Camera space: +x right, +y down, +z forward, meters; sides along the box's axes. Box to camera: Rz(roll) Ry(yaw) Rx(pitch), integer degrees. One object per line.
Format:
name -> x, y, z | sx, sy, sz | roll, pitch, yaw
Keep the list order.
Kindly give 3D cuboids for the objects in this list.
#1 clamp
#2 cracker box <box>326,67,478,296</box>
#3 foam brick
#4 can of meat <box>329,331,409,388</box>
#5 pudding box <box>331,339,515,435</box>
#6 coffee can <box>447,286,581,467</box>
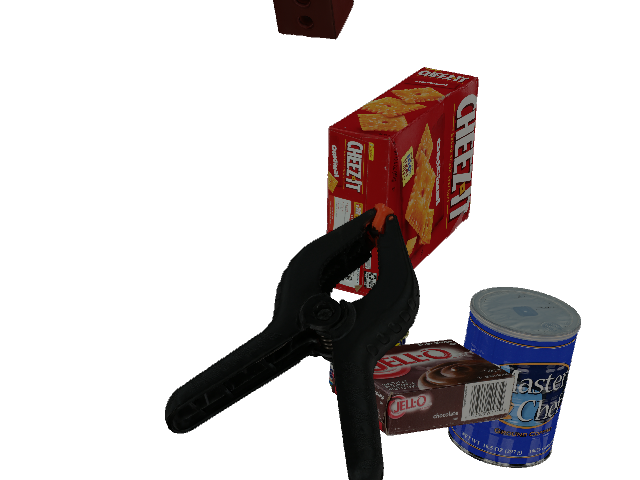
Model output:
clamp -> 0.011, 0.056, 0.566 | 0.120, 0.171, 0.039 | 27, -26, 22
cracker box -> 0.084, -0.061, 1.046 | 0.072, 0.164, 0.213 | 15, 29, 26
foam brick -> -0.008, -0.209, 0.859 | 0.053, 0.051, 0.078 | 9, -37, 16
can of meat -> 0.062, 0.156, 1.418 | 0.102, 0.084, 0.057 | -6, 26, -21
pudding box -> 0.077, 0.110, 0.820 | 0.113, 0.039, 0.090 | -2, 15, -27
coffee can -> 0.182, 0.128, 1.015 | 0.103, 0.140, 0.103 | 6, 22, -3
